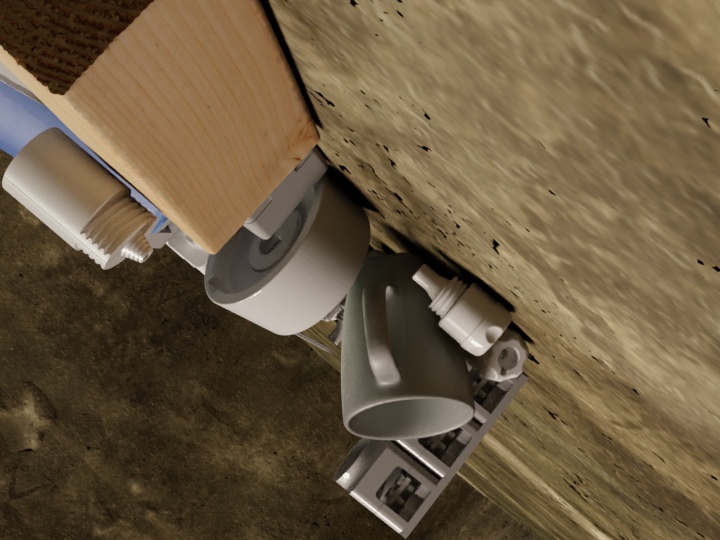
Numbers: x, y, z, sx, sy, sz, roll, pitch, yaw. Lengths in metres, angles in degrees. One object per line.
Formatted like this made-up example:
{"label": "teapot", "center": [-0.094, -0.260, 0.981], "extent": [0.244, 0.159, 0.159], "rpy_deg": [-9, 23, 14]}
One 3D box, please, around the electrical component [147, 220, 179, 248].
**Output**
{"label": "electrical component", "center": [-0.227, -0.092, 0.965], "extent": [0.089, 0.062, 0.150], "rpy_deg": [-2, -124, -54]}

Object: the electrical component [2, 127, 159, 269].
{"label": "electrical component", "center": [-0.143, -0.033, 0.569], "extent": [0.081, 0.043, 0.043], "rpy_deg": [40, 173, 3]}

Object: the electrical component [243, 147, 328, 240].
{"label": "electrical component", "center": [-0.075, -0.070, 0.650], "extent": [0.096, 0.061, 0.061], "rpy_deg": [34, 171, 37]}

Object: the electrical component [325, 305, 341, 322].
{"label": "electrical component", "center": [-0.032, 0.025, 1.083], "extent": [0.077, 0.047, 0.066], "rpy_deg": [44, 172, -34]}

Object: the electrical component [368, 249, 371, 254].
{"label": "electrical component", "center": [0.000, 0.000, 0.813], "extent": [0.061, 0.035, 0.035], "rpy_deg": [37, 173, 2]}

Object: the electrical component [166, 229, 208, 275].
{"label": "electrical component", "center": [-0.163, -0.064, 1.029], "extent": [0.150, 0.089, 0.061], "rpy_deg": [36, 172, 28]}

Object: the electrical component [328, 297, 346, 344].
{"label": "electrical component", "center": [-0.006, 0.042, 0.998], "extent": [0.035, 0.061, 0.035], "rpy_deg": [39, 173, 6]}

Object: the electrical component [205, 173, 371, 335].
{"label": "electrical component", "center": [-0.041, -0.010, 0.687], "extent": [0.060, 0.108, 0.108], "rpy_deg": [37, 176, -32]}

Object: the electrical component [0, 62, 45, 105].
{"label": "electrical component", "center": [-0.172, -0.143, 0.535], "extent": [0.100, 0.099, 0.048], "rpy_deg": [31, 172, -18]}

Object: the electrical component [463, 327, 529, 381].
{"label": "electrical component", "center": [0.081, 0.048, 0.693], "extent": [0.035, 0.035, 0.061], "rpy_deg": [43, 175, -24]}

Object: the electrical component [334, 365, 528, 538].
{"label": "electrical component", "center": [0.051, 0.122, 0.835], "extent": [0.062, 0.150, 0.089], "rpy_deg": [39, 173, -3]}

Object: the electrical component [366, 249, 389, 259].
{"label": "electrical component", "center": [0.024, 0.018, 0.763], "extent": [0.062, 0.043, 0.043], "rpy_deg": [37, 173, 10]}

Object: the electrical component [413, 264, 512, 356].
{"label": "electrical component", "center": [0.058, 0.020, 0.637], "extent": [0.061, 0.035, 0.035], "rpy_deg": [41, 173, 4]}

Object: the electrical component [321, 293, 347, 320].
{"label": "electrical component", "center": [-0.087, -0.041, 0.897], "extent": [0.186, 0.060, 0.105], "rpy_deg": [40, 173, -6]}
